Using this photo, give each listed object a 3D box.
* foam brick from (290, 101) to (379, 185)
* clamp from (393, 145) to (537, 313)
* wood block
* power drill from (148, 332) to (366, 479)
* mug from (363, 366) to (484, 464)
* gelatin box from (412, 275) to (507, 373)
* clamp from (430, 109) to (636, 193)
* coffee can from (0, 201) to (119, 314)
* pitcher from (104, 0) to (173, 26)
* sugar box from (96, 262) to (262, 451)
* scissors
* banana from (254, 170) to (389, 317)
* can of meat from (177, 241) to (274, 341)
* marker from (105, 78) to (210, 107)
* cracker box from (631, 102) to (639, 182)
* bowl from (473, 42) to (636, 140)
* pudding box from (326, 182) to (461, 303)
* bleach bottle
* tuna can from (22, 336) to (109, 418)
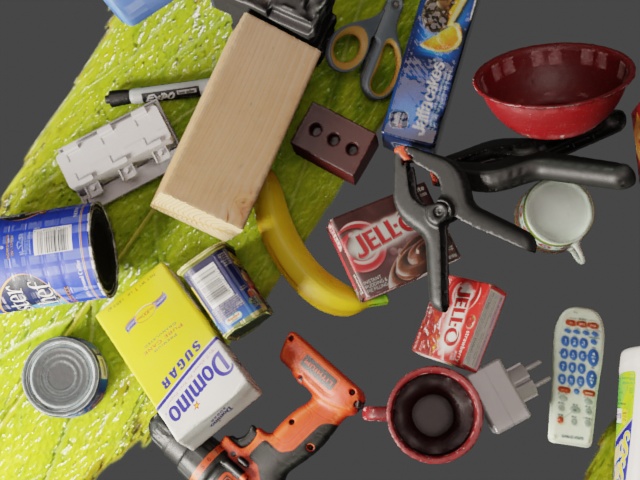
[{"bbox_3d":[0.016,-0.101,1.128,0.078,0.051,0.053,27,84,8],"label":"foam brick"},{"bbox_3d":[0.135,-0.027,1.058,0.120,0.039,0.171,-26,80,15],"label":"clamp"},{"bbox_3d":[-0.087,-0.114,1.097,0.090,0.090,0.206,25,76,-12],"label":"wood block"},{"bbox_3d":[-0.059,0.187,1.088,0.184,0.057,0.187,39,88,12],"label":"power drill"},{"bbox_3d":[0.101,0.174,1.063,0.117,0.081,0.093,-3,81,4],"label":"mug"},{"bbox_3d":[0.140,0.082,1.080,0.030,0.073,0.089,27,81,-37],"label":"gelatin box"},{"bbox_3d":[0.215,-0.078,1.076,0.210,0.164,0.036,-10,114,10],"label":"clamp"},{"bbox_3d":[-0.291,0.020,1.107,0.140,0.103,0.103,-9,81,3],"label":"coffee can"},{"bbox_3d":[-0.138,-0.336,1.133,0.243,0.149,0.145,-36,80,2],"label":"pitcher"},{"bbox_3d":[-0.145,0.115,1.081,0.093,0.048,0.176,-40,57,-2],"label":"sugar box"},{"bbox_3d":[0.061,-0.252,1.153,0.096,0.016,0.202,12,82,-19],"label":"scissors"},{"bbox_3d":[-0.017,0.014,1.123,0.069,0.037,0.198,-37,82,-31],"label":"banana"},{"bbox_3d":[-0.093,0.054,1.088,0.057,0.102,0.084,-34,83,0],"label":"can of meat"},{"bbox_3d":[-0.176,-0.161,1.168,0.121,0.020,0.020,-6,81,3],"label":"marker"},{"bbox_3d":[0.414,-0.043,1.080,0.164,0.072,0.214,-5,82,4],"label":"cracker box"},{"bbox_3d":[0.239,-0.147,1.090,0.162,0.162,0.055,-9,120,3],"label":"bowl"},{"bbox_3d":[0.075,0.003,1.102,0.113,0.039,0.090,-22,80,-16],"label":"pudding box"},{"bbox_3d":[0.315,0.232,1.027,0.068,0.102,0.251,8,81,4],"label":"bleach bottle"},{"bbox_3d":[-0.268,0.144,1.121,0.086,0.034,0.086,-1,81,4],"label":"tuna can"}]
